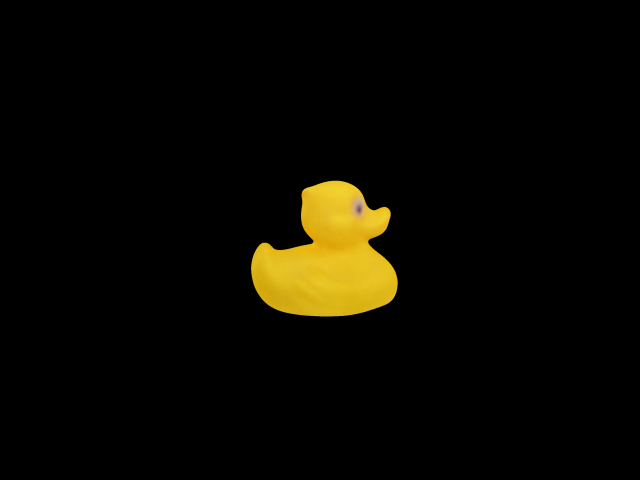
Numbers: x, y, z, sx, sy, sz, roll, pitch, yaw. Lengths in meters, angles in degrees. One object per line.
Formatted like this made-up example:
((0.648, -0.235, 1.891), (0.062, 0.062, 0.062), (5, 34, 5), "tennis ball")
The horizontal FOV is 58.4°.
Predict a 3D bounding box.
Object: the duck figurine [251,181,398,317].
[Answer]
((0.004, 0.001, 0.400), (0.104, 0.086, 0.077), (-2, 19, -7), "duck figurine")
